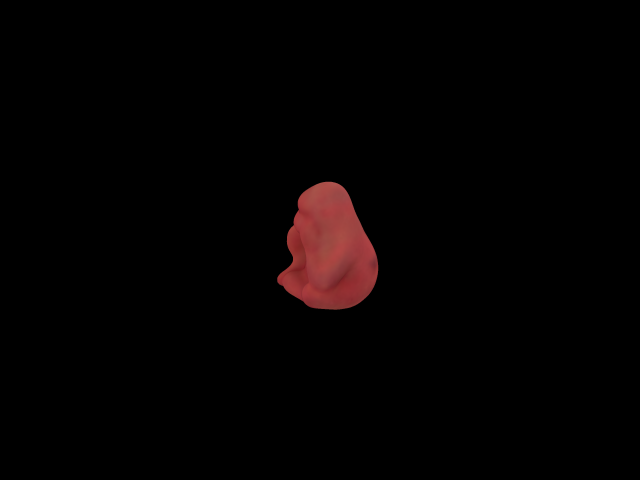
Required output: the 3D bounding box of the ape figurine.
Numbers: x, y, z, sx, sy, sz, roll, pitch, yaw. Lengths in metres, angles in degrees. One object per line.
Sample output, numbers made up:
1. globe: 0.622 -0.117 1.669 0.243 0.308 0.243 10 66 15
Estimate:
1. ape figurine: 0.004 0.001 0.400 0.076 0.092 0.078 3 32 5
